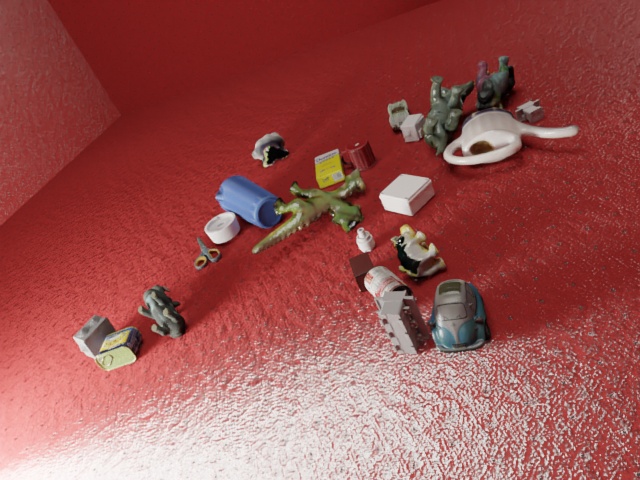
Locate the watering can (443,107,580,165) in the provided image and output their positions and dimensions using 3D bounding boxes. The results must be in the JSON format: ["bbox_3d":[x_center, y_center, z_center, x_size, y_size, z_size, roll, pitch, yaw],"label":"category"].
[{"bbox_3d":[0.518,-0.293,1.437,0.346,0.102,0.230,-12,33,21],"label":"watering can"}]

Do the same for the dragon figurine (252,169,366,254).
[{"bbox_3d":[0.005,-0.075,1.484,0.243,0.119,0.419,8,45,31],"label":"dragon figurine"}]

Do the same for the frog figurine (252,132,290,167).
[{"bbox_3d":[-0.213,-0.375,2.054,0.137,0.121,0.162,-45,43,5],"label":"frog figurine"}]
